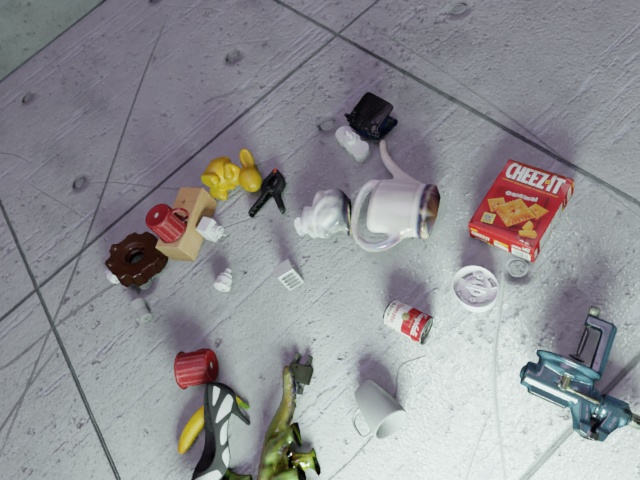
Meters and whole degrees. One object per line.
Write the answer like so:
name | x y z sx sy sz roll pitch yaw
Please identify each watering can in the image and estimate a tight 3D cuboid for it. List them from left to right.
watering can | 0.205 -0.121 1.347 0.224 0.102 0.354 7 63 24

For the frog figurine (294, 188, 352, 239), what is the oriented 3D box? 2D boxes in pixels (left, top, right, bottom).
frog figurine | 0.004 -0.070 1.389 0.159 0.121 0.139 -4 78 6

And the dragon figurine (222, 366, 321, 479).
dragon figurine | -0.123 0.500 1.106 0.241 0.120 0.420 -28 45 14
